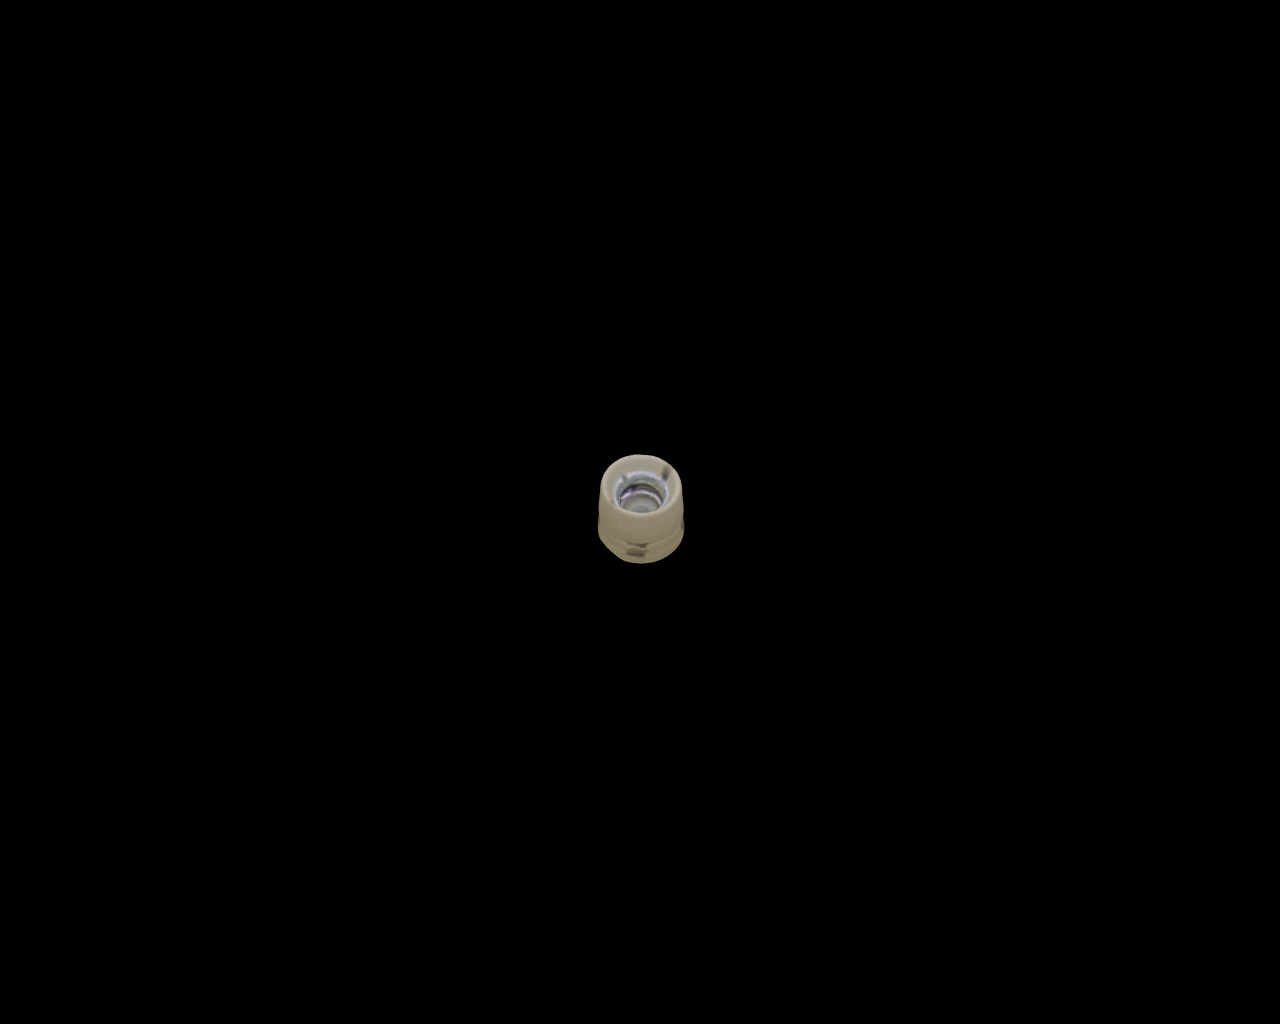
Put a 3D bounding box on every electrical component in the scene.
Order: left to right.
[{"bbox_3d":[0.001,-0.003,0.650,0.055,0.055,0.047,0,-37,0],"label":"electrical component"}]
